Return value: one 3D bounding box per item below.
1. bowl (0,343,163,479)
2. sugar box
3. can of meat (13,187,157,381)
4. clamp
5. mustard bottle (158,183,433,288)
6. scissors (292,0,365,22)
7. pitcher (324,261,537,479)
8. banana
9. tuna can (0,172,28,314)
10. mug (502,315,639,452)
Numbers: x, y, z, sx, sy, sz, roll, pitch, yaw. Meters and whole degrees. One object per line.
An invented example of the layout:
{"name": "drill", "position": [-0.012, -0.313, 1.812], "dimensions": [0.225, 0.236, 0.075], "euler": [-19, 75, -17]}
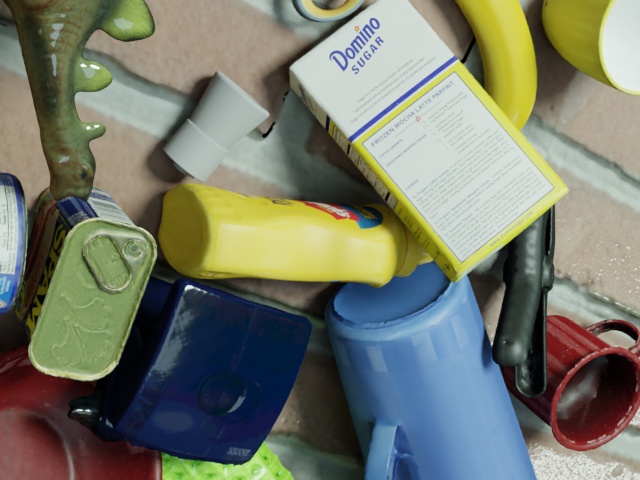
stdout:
{"name": "bowl", "position": [-0.180, 0.148, 0.684], "dimensions": [0.161, 0.055, 0.162], "euler": [22, 60, -43]}
{"name": "sugar box", "position": [0.068, -0.068, 0.700], "dimensions": [0.093, 0.048, 0.176], "euler": [-37, 80, -7]}
{"name": "can of meat", "position": [-0.150, 0.022, 0.662], "dimensions": [0.057, 0.084, 0.102], "euler": [14, 104, -31]}
{"name": "clamp", "position": [0.153, 0.029, 0.793], "dimensions": [0.039, 0.120, 0.171], "euler": [1, 80, 15]}
{"name": "mustard bottle", "position": [-0.005, 0.000, 0.718], "dimensions": [0.191, 0.096, 0.058], "euler": [5, 98, -28]}
{"name": "scissors", "position": [0.057, -0.198, 0.688], "dimensions": [0.201, 0.016, 0.096], "euler": [-10, 105, -9]}
{"name": "pitcher", "position": [0.082, 0.143, 0.799], "dimensions": [0.145, 0.149, 0.243], "euler": [-21, 116, -5]}
{"name": "banana", "position": [0.114, -0.146, 0.751], "dimensions": [0.069, 0.037, 0.198], "euler": [-29, 121, -14]}
{"name": "tuna can", "position": [-0.199, 0.001, 0.628], "dimensions": [0.033, 0.086, 0.086], "euler": [4, 109, -30]}
{"name": "mug", "position": [0.214, 0.106, 0.879], "dimensions": [0.117, 0.082, 0.093], "euler": [-39, 122, -7]}
